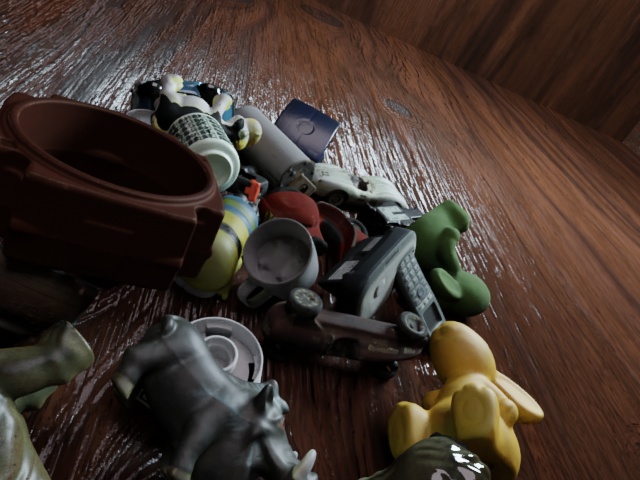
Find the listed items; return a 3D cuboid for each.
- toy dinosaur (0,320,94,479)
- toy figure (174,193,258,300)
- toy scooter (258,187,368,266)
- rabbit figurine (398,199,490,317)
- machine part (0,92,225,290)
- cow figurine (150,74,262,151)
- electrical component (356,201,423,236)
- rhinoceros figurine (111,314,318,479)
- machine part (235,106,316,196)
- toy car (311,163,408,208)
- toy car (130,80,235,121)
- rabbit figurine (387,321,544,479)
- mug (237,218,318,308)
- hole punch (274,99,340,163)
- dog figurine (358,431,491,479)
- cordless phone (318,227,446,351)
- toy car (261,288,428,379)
[{"bbox_3d":[-0.255,0.130,0.348,0.471,0.105,0.198,35,39,1],"label":"toy dinosaur"},{"bbox_3d":[-0.123,-0.005,0.654,0.082,0.089,0.180,20,33,2],"label":"toy figure"},{"bbox_3d":[-0.002,-0.002,0.764,0.184,0.075,0.135,20,33,-22],"label":"toy scooter"},{"bbox_3d":[0.190,0.044,0.810,0.170,0.121,0.159,52,39,10],"label":"rabbit figurine"},{"bbox_3d":[-0.199,-0.053,0.502,0.201,0.087,0.202,16,23,-28],"label":"machine part"},{"bbox_3d":[-0.162,-0.168,0.789,0.167,0.068,0.098,18,42,-24],"label":"cow figurine"},{"bbox_3d":[0.127,-0.031,0.928,0.119,0.047,0.075,-9,47,-46],"label":"electrical component"},{"bbox_3d":[-0.084,0.148,0.439,0.190,0.073,0.112,46,58,8],"label":"rhinoceros figurine"},{"bbox_3d":[-0.087,-0.152,0.910,0.079,0.079,0.243,-9,46,-45],"label":"machine part"},{"bbox_3d":[0.070,-0.089,0.961,0.201,0.056,0.074,9,36,-28],"label":"toy car"},{"bbox_3d":[-0.225,-0.204,0.873,0.162,0.109,0.103,3,14,-18],"label":"toy car"},{"bbox_3d":[0.166,0.169,0.581,0.162,0.122,0.173,30,38,-22],"label":"rabbit figurine"},{"bbox_3d":[-0.047,0.041,0.646,0.081,0.109,0.107,35,-12,22],"label":"mug"},{"bbox_3d":[-0.034,-0.192,1.005,0.142,0.092,0.116,31,35,-2],"label":"hole punch"},{"bbox_3d":[0.011,0.210,0.346,0.121,0.190,0.172,44,36,24],"label":"dog figurine"},{"bbox_3d":[0.096,0.091,0.688,0.146,0.089,0.184,-42,107,-41],"label":"cordless phone"},{"bbox_3d":[0.032,0.112,0.605,0.202,0.089,0.053,17,32,-21],"label":"toy car"}]
